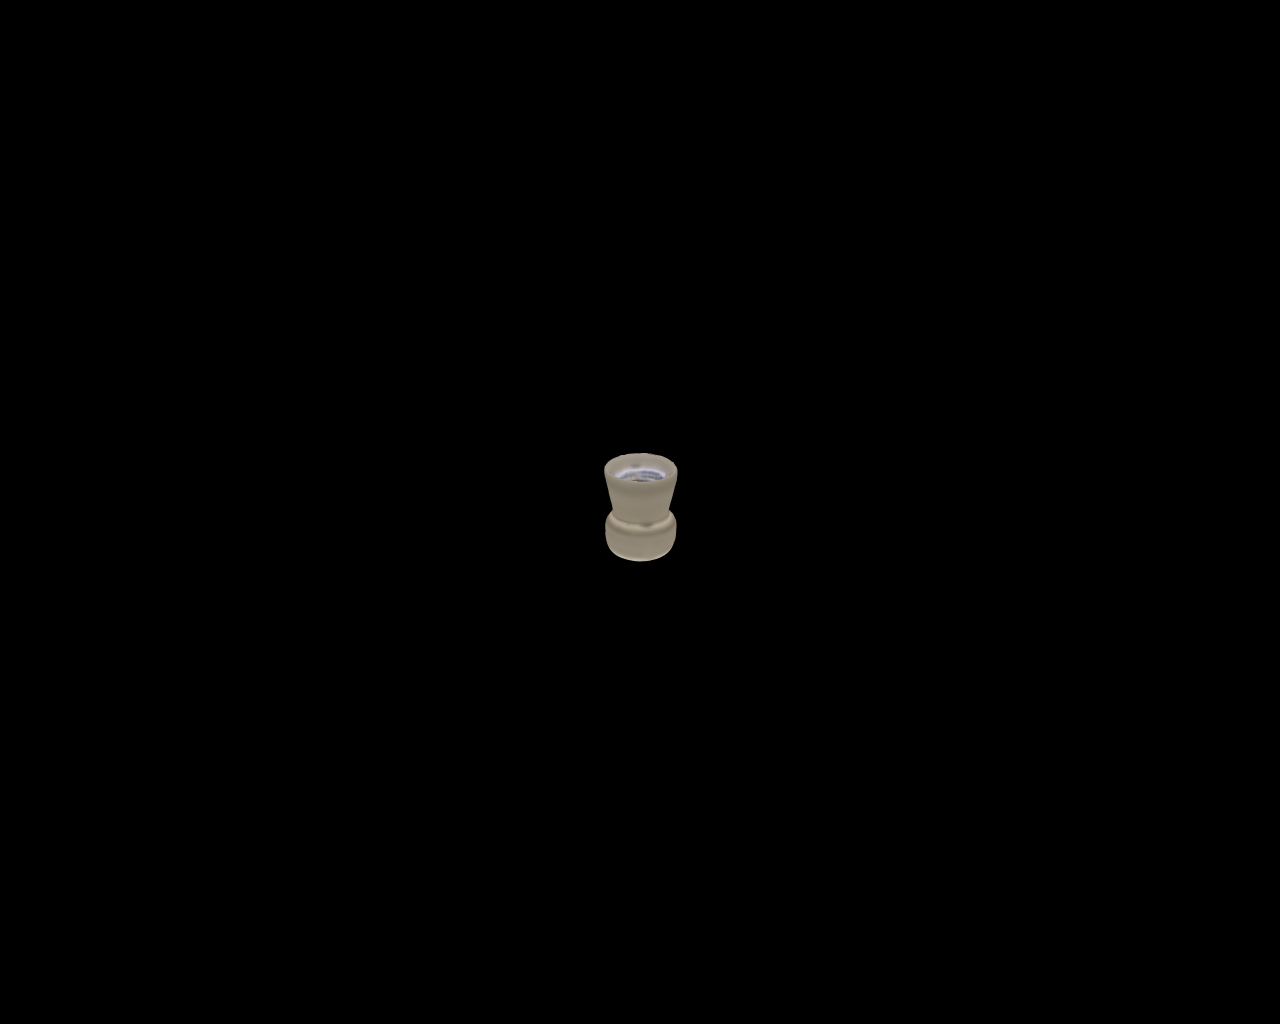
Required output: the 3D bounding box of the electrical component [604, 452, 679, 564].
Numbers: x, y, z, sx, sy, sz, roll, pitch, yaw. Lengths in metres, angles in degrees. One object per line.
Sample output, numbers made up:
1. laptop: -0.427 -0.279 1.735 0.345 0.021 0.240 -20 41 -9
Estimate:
1. electrical component: 0.001 -0.003 0.650 0.045 0.055 0.045 0 27 0
